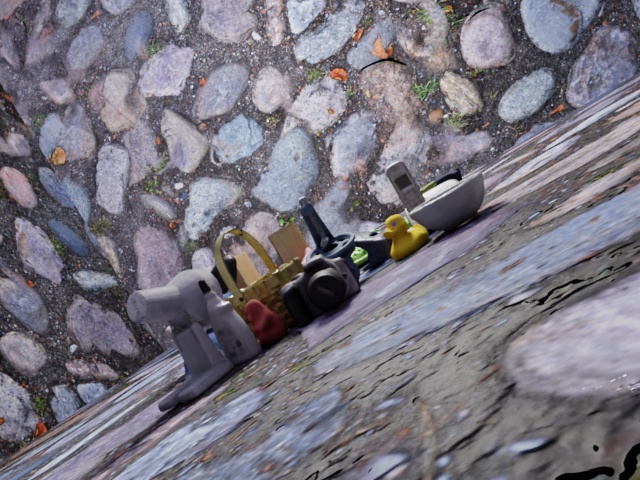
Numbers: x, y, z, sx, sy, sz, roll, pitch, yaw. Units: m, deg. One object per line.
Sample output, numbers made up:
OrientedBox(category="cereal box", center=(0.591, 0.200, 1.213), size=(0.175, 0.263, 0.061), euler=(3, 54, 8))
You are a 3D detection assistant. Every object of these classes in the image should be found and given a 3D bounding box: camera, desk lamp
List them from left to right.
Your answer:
OrientedBox(category="desk lamp", center=(-0.252, 0.170, 1.065), size=(0.117, 0.213, 0.204), euler=(-31, 1, 28))
OrientedBox(category="camera", center=(-0.006, 0.087, 1.046), size=(0.143, 0.101, 0.137), euler=(-31, 1, 2))

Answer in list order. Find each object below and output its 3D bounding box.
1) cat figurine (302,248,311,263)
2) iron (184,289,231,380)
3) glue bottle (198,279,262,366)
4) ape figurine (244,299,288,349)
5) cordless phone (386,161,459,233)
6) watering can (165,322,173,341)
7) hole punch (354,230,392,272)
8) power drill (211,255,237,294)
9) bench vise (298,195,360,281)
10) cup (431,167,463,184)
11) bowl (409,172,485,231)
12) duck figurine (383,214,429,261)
OrientedBox(category="cat figurine", center=(0.006, 0.065, 1.646), size=(0.128, 0.118, 0.067), euler=(-31, 1, -21))
OrientedBox(category="iron", center=(-0.248, 0.207, 1.340), size=(0.118, 0.141, 0.259), euler=(-31, 1, 41))
OrientedBox(category="glue bottle", center=(-0.177, 0.148, 1.066), size=(0.078, 0.173, 0.037), euler=(-30, 1, 41))
OrientedBox(category="ape figurine", center=(-0.110, 0.155, 1.080), size=(0.076, 0.092, 0.078), euler=(-31, 1, 6))
OrientedBox(category="cordless phone", center=(0.247, -0.118, 1.332), size=(0.147, 0.185, 0.094), euler=(-31, 1, 9))
OrientedBox(category="watering can", center=(-0.338, 0.230, 1.471), size=(0.172, 0.194, 0.101), euler=(-31, 1, 20))
OrientedBox(category="hole punch", center=(0.131, 0.007, 1.323), size=(0.101, 0.091, 0.109), euler=(-31, 1, 25))
OrientedBox(category="power drill", center=(-0.225, 0.153, 1.528), size=(0.076, 0.208, 0.229), euler=(-32, 1, -31))
OrientedBox(category="bench vise", center=(0.002, 0.010, 1.285), size=(0.122, 0.220, 0.207), euler=(-31, 1, -22))
OrientedBox(category="cup", center=(0.380, -0.148, 1.621), size=(0.092, 0.095, 0.117), euler=(-31, 1, -17))
OrientedBox(category="bowl", center=(0.270, -0.066, 1.165), size=(0.167, 0.075, 0.167), euler=(-31, 0, 1))
OrientedBox(category="duck figurine", center=(0.175, -0.015, 1.205), size=(0.105, 0.086, 0.077), euler=(-32, 1, -35))
